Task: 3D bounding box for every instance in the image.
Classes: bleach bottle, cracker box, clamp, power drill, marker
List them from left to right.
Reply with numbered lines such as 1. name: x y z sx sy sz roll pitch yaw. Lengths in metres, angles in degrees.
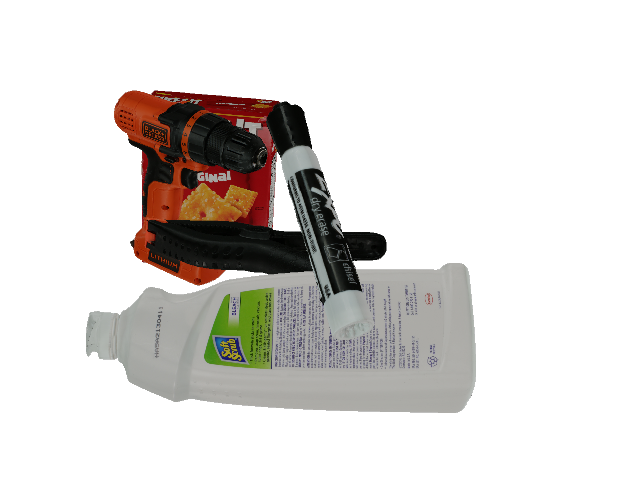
1. power drill: -0.133 -0.051 1.104 0.185 0.188 0.057 23 34 29
2. cracker box: -0.141 -0.073 1.351 0.164 0.214 0.072 5 22 2
3. clamp: -0.051 0.010 0.904 0.210 0.036 0.164 7 12 5
4. bleach bottle: -0.027 0.061 0.712 0.250 0.102 0.068 3 -32 -4
5. marker: -0.002 -0.012 0.482 0.020 0.121 0.020 -14 -27 -8
